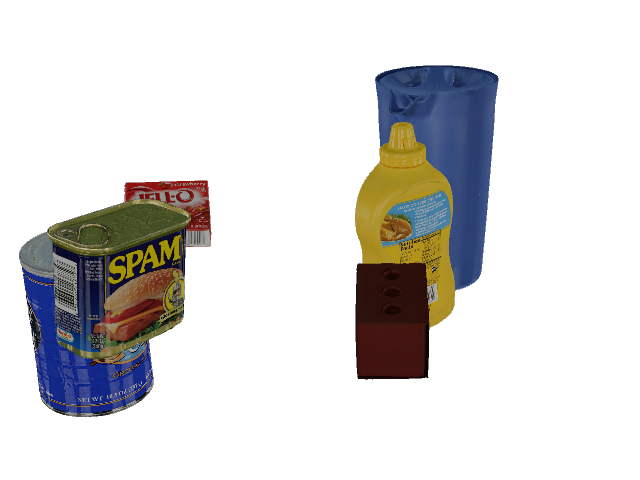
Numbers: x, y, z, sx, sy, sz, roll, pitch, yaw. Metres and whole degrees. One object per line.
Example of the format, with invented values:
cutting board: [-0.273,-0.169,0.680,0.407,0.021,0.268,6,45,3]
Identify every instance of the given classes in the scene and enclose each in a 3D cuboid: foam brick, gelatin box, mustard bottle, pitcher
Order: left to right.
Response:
gelatin box: [-0.160,-0.028,1.117,0.089,0.073,0.030,-1,-43,-8]
foam brick: [0.052,0.057,0.775,0.053,0.051,0.078,-1,32,3]
mustard bottle: [0.076,-0.012,0.961,0.096,0.192,0.058,-17,27,-28]
pitcher: [0.136,-0.074,1.205,0.149,0.243,0.145,-6,22,-9]

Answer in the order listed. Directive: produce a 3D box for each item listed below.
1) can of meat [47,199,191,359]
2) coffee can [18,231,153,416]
can of meat: [-0.140,0.026,0.749,0.058,0.084,0.101,19,26,33]
coffee can: [-0.204,0.069,0.941,0.103,0.140,0.103,-1,24,0]
